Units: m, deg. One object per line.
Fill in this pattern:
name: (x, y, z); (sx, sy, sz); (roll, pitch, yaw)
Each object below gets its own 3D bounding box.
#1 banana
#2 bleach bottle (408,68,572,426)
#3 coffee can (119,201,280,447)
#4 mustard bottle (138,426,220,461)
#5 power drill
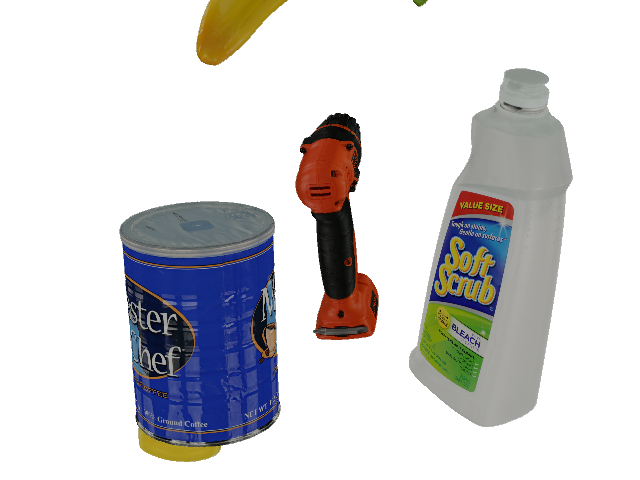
banana: (-0.008, -0.170, 0.698); (0.197, 0.069, 0.037); (-24, -9, -33)
bleach bottle: (0.119, 0.002, 0.737); (0.068, 0.251, 0.103); (-16, 34, -29)
coffee can: (-0.080, 0.054, 0.729); (0.103, 0.140, 0.103); (-1, 18, 0)
mustard bottle: (-0.159, 0.192, 1.306); (0.096, 0.058, 0.191); (2, 25, 2)
power drill: (0.018, -0.015, 1.005); (0.057, 0.187, 0.184); (-4, 22, 11)
